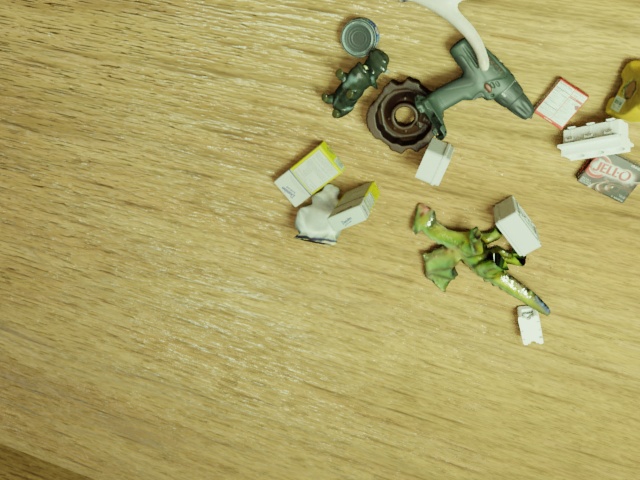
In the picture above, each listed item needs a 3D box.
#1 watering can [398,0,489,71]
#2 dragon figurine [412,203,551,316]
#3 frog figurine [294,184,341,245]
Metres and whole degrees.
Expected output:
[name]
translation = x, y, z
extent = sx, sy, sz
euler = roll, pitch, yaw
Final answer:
[watering can]
translation = 0.254, -0.519, 1.038
extent = 0.224, 0.105, 0.344
euler = 4, 104, 16
[dragon figurine]
translation = 0.385, 0.067, 1.329
extent = 0.240, 0.124, 0.408
euler = -26, 105, 46
[frog figurine]
translation = 0.004, -0.070, 1.382
extent = 0.137, 0.122, 0.160
euler = 7, 83, 23
